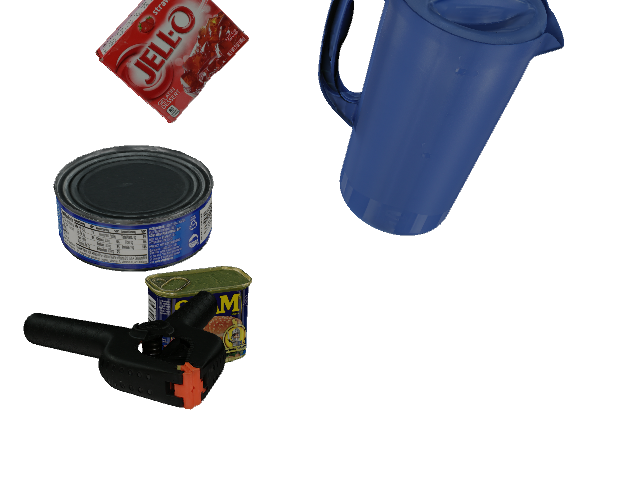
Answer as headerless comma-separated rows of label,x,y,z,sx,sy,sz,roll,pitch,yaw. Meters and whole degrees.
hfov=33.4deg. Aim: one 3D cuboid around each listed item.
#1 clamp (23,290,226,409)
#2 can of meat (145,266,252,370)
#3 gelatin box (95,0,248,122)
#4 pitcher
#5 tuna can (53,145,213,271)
clamp,-0.123,0.080,0.831,0.164,0.036,0.210,-10,16,-30
can of meat,-0.121,0.077,1.055,0.101,0.084,0.058,-6,20,-28
gelatin box,-0.110,-0.144,0.792,0.073,0.089,0.030,42,4,-28
pitcher,0.084,-0.123,0.920,0.144,0.149,0.243,-20,-33,-32
tuna can,-0.102,-0.019,0.588,0.086,0.034,0.086,2,32,-2
